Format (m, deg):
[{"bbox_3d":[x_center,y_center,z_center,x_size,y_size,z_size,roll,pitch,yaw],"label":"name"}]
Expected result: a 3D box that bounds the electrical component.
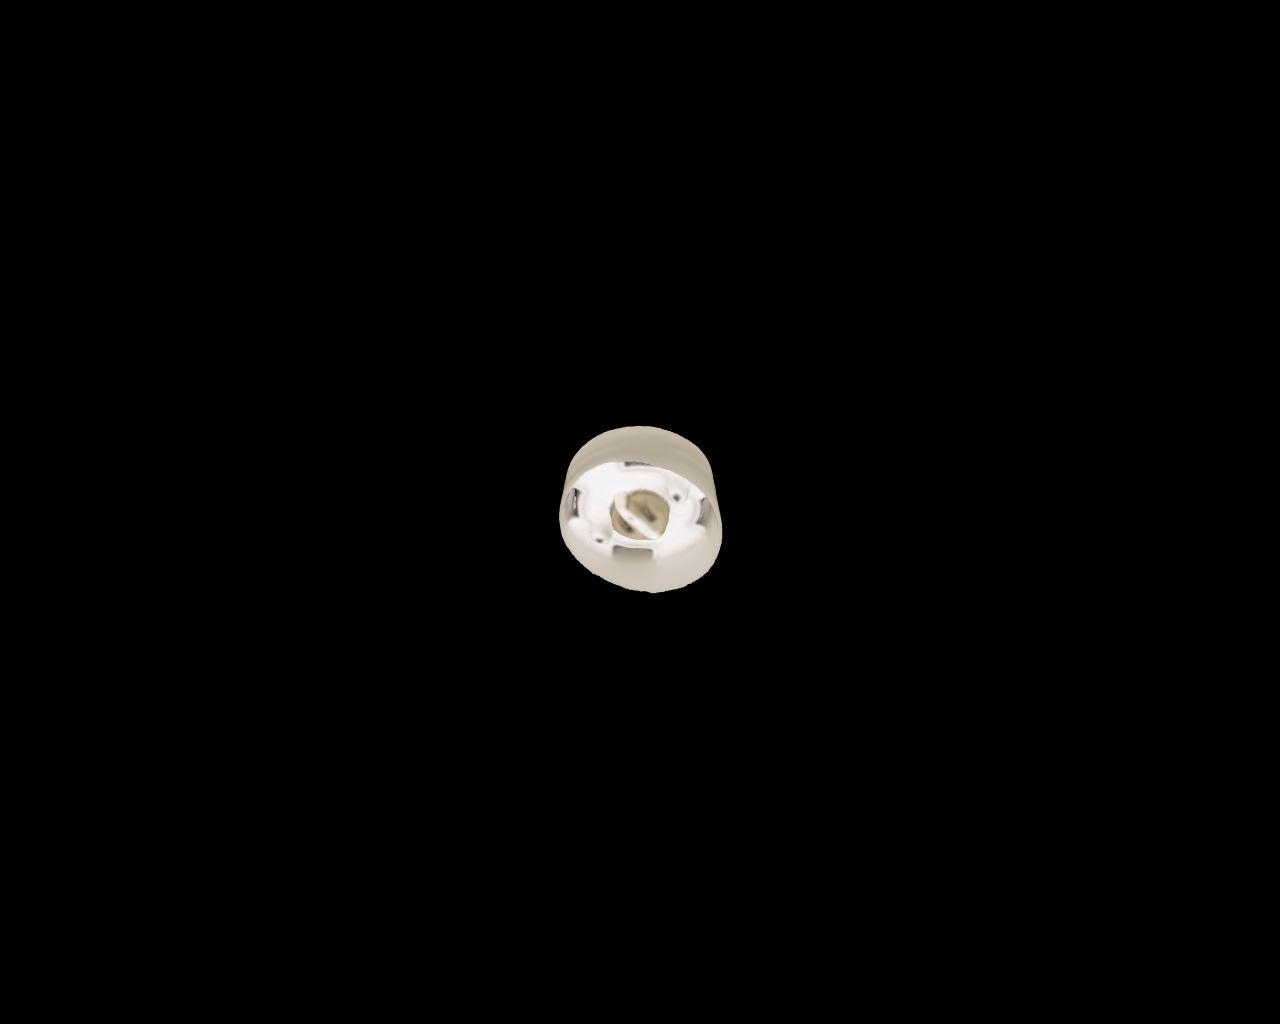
[{"bbox_3d":[0.001,-0.003,0.650,0.099,0.064,0.099,0,-43,0],"label":"electrical component"}]
